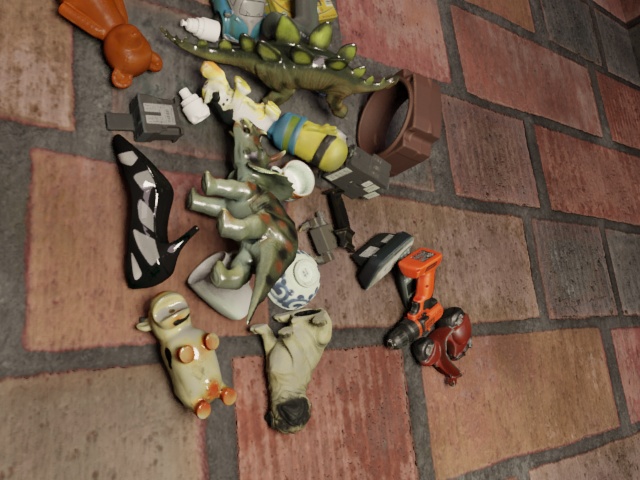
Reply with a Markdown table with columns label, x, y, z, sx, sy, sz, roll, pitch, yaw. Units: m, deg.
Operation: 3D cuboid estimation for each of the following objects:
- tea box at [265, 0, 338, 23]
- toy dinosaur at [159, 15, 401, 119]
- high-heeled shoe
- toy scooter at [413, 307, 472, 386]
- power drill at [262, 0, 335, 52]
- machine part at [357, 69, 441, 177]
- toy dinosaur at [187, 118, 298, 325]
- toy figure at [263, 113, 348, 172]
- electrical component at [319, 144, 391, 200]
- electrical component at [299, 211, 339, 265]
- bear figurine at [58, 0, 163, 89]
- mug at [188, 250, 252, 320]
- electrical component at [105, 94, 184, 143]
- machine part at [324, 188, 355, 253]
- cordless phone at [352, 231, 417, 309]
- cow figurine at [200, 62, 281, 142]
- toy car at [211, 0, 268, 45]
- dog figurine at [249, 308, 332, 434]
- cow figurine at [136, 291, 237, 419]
| label | x | y | z | sx | sy | sz | roll | pitch | yaw |
| --- | --- | --- | --- | --- | --- | --- | --- | --- | --- |
| tea box | -0.054 | -0.506 | 1.181 | 0.169 | 0.068 | 0.098 | -27 | 93 | -38 |
| toy dinosaur | -0.062 | -0.336 | 1.040 | 0.471 | 0.198 | 0.105 | 0 | 66 | -12 |
| high-heeled shoe | -0.304 | -0.045 | 0.875 | 0.145 | 0.086 | 0.249 | -39 | 77 | -2 |
| toy scooter | 0.291 | 0.245 | 1.208 | 0.184 | 0.075 | 0.135 | -37 | 99 | -35 |
| power drill | -0.010 | -0.461 | 1.117 | 0.232 | 0.086 | 0.207 | 4 | 104 | -43 |
| machine part | 0.168 | -0.256 | 1.187 | 0.087 | 0.201 | 0.201 | 14 | 69 | -31 |
| toy dinosaur | -0.101 | -0.024 | 0.893 | 0.192 | 0.131 | 0.405 | 0 | 50 | -30 |
| toy figure | -0.031 | -0.197 | 1.068 | 0.180 | 0.082 | 0.089 | 18 | 101 | 4 |
| electrical component | 0.082 | -0.139 | 1.142 | 0.134 | 0.115 | 0.058 | 29 | 64 | -31 |
| electrical component | -0.001 | -0.002 | 1.086 | 0.102 | 0.045 | 0.078 | 66 | 23 | -5 |
| bear figurine | -0.344 | -0.363 | 0.885 | 0.120 | 0.132 | 0.195 | -39 | 95 | -34 |
| mug | -0.157 | 0.078 | 0.926 | 0.107 | 0.081 | 0.109 | 57 | 46 | -22 |
| electrical component | -0.300 | -0.208 | 0.920 | 0.119 | 0.048 | 0.075 | -2 | 77 | -39 |
| machine part | 0.044 | -0.044 | 1.121 | 0.084 | 0.039 | 0.139 | 21 | 53 | -64 |
| cordless phone | 0.155 | 0.086 | 1.160 | 0.146 | 0.089 | 0.184 | -37 | 118 | -38 |
| cow figurine | -0.163 | -0.251 | 0.996 | 0.167 | 0.098 | 0.068 | 34 | 19 | -19 |
| toy car | -0.156 | -0.482 | 1.076 | 0.109 | 0.103 | 0.161 | -11 | 85 | -39 |
| dog figurine | -0.032 | 0.230 | 0.968 | 0.172 | 0.121 | 0.190 | -15 | 99 | -35 |
| cow figurine | -0.212 | 0.169 | 0.838 | 0.085 | 0.127 | 0.194 | -27 | 107 | -38 |
